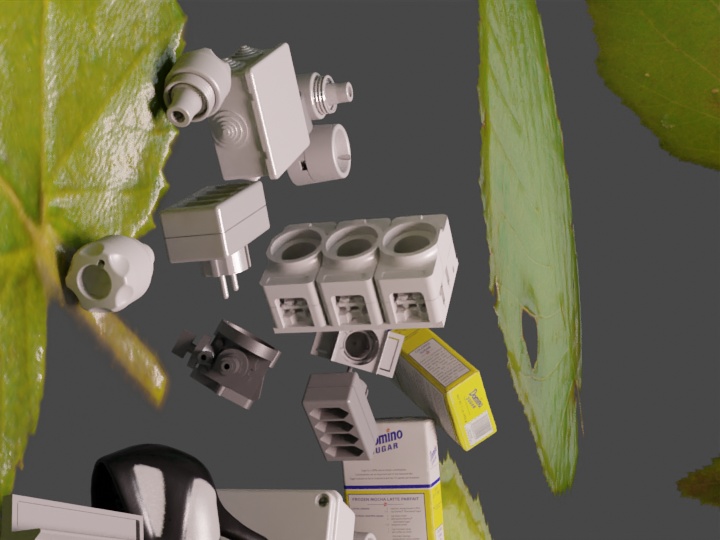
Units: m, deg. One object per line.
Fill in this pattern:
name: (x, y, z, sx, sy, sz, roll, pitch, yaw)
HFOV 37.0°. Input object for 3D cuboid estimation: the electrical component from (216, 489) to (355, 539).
electrical component: (-0.065, 0.211, 0.745, 0.056, 0.109, 0.108, 61, 31, -58)

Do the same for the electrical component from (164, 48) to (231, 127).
electrical component: (-0.118, -0.125, 0.760, 0.062, 0.043, 0.043, -72, 151, -46)

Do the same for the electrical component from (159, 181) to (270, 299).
electrical component: (-0.101, -0.018, 0.782, 0.083, 0.047, 0.075, -46, 130, -66)

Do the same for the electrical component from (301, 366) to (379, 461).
electrical component: (-0.014, 0.125, 1.015, 0.075, 0.047, 0.083, -73, 153, -47)

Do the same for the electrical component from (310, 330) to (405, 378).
electrical component: (-0.004, 0.070, 1.018, 0.064, 0.081, 0.042, -179, -73, -83)

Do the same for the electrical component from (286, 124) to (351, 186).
electrical component: (-0.038, -0.107, 0.992, 0.055, 0.047, 0.055, -4, 90, -72)

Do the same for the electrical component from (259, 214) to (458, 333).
electrical component: (0.000, 0.000, 0.919, 0.089, 0.150, 0.061, -71, 152, -50)

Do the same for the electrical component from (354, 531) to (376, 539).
electrical component: (-0.012, 0.267, 0.990, 0.055, 0.047, 0.055, -4, 90, -72)

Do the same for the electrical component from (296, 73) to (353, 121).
electrical component: (-0.038, -0.158, 0.979, 0.043, 0.062, 0.043, -4, 90, -72)

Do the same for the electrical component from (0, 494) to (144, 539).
electrical component: (-0.154, 0.162, 0.547, 0.121, 0.063, 0.078, 42, 39, -64)

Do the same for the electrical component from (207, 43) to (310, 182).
electrical component: (-0.084, -0.125, 0.855, 0.099, 0.048, 0.099, -59, 140, -61)

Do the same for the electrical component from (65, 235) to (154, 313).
electrical component: (-0.146, -0.001, 0.650, 0.062, 0.043, 0.043, -45, 128, -68)

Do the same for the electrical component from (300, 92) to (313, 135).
electrical component: (-0.068, -0.145, 0.922, 0.040, 0.040, 0.078, -69, 149, -52)
